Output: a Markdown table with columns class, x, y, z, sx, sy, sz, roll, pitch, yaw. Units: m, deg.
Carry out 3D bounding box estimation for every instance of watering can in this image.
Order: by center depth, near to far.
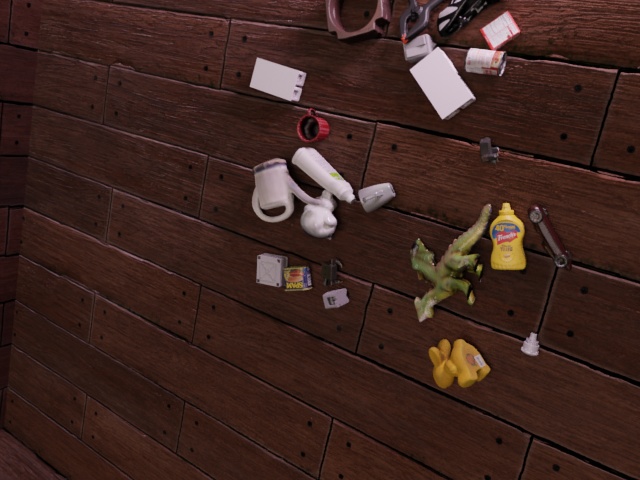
| class | x | y | z | sx | sy | sz | roll | pitch | yaw |
| --- | --- | --- | --- | --- | --- | --- | --- | --- | --- |
| watering can | -0.134 | -0.184 | 1.828 | 0.345 | 0.104 | 0.224 | -12 | 89 | 44 |

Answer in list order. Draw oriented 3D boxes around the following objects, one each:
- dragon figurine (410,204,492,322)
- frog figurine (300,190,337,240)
| class | x | y | z | sx | sy | sz | roll | pitch | yaw |
| --- | --- | --- | --- | --- | --- | --- | --- | --- | --- |
| dragon figurine | 0.378 | 0.066 | 1.582 | 0.244 | 0.122 | 0.407 | 17 | 102 | 35 |
| frog figurine | 0.005 | -0.089 | 1.767 | 0.139 | 0.123 | 0.156 | 44 | 128 | 39 |
